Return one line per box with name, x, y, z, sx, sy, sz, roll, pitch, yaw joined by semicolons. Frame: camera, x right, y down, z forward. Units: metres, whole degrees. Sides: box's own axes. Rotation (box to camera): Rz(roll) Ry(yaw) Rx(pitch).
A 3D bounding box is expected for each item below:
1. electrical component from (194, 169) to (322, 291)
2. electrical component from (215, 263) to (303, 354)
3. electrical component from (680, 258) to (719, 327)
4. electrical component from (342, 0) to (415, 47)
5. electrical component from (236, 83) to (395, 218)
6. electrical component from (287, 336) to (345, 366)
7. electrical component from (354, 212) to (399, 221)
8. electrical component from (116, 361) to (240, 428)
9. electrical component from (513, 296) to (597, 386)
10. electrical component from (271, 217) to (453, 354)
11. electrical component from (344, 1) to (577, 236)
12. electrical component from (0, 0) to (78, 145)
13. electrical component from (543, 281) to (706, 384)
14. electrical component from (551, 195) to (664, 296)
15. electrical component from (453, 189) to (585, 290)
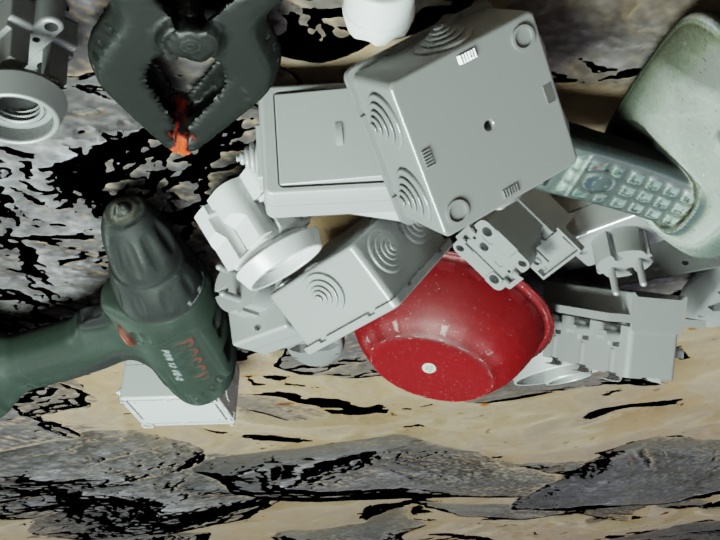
electrical component;-0.060;-0.025;0.657;0.058;0.057;0.078;-25;169;-41
electrical component;-0.072;0.015;0.731;0.047;0.065;0.077;-20;157;26
electrical component;0.295;0.007;0.819;0.079;0.043;0.077;-2;152;-7
electrical component;0.010;-0.136;0.504;0.035;0.035;0.061;-3;150;-5
electrical component;-0.020;-0.066;0.587;0.096;0.061;0.061;-3;170;-4
electrical component;-0.054;0.041;0.818;0.079;0.043;0.077;-6;152;1
electrical component;0.023;-0.052;0.657;0.081;0.043;0.043;7;150;-23
electrical component;-0.152;0.090;0.882;0.096;0.061;0.061;-3;151;9
electrical component;0.167;0.061;0.901;0.099;0.064;0.099;-11;165;-3
electrical component;0.000;0.000;0.700;0.100;0.099;0.048;-31;99;39
electrical component;0.052;-0.075;0.535;0.100;0.048;0.099;-30;115;-15
electrical component;-0.167;-0.095;0.525;0.066;0.055;0.048;-27;146;35
electrical component;0.182;0.045;0.790;0.079;0.063;0.121;5;-179;-19
electrical component;0.170;-0.020;0.707;0.066;0.076;0.047;-21;148;28
electrical component;0.096;-0.025;0.686;0.081;0.064;0.042;43;141;-1
